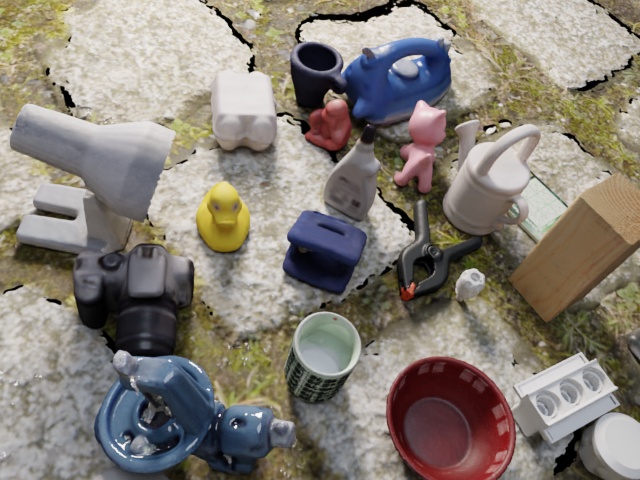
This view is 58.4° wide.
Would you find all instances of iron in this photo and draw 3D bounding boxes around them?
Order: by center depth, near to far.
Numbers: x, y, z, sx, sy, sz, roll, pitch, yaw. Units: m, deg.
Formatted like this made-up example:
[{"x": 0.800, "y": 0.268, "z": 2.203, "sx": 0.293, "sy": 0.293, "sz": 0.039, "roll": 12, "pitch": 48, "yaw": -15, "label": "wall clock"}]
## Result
[{"x": 0.155, "y": -0.304, "z": 1.015, "sx": 0.259, "sy": 0.141, "sz": 0.118, "roll": -21, "pitch": 63, "yaw": -25, "label": "iron"}]

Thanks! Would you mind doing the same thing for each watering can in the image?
[{"x": 0.260, "y": -0.106, "z": 0.869, "sx": 0.172, "sy": 0.194, "sz": 0.101, "roll": 40, "pitch": 57, "yaw": 16, "label": "watering can"}]

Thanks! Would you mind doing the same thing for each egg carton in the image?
[{"x": -0.124, "y": -0.213, "z": 0.934, "sx": 0.107, "sy": 0.069, "sz": 0.150, "roll": -2, "pitch": 56, "yaw": -14, "label": "egg carton"}]

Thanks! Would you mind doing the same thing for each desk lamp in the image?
[{"x": -0.282, "y": -0.070, "z": 0.711, "sx": 0.203, "sy": 0.213, "sz": 0.118, "roll": 10, "pitch": 54, "yaw": -5, "label": "desk lamp"}]

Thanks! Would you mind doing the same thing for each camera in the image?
[{"x": -0.225, "y": 0.080, "z": 0.690, "sx": 0.143, "sy": 0.101, "sz": 0.136, "roll": 0, "pitch": 56, "yaw": -12, "label": "camera"}]

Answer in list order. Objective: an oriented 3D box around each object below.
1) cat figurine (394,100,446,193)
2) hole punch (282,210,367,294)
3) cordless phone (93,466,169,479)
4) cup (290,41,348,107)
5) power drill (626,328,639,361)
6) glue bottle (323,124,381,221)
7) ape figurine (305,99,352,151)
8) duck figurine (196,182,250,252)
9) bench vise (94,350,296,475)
[{"x": 0.172, "y": -0.161, "z": 0.935, "sx": 0.067, "sy": 0.118, "sz": 0.128, "roll": 13, "pitch": 54, "yaw": -3, "label": "cat figurine"}, {"x": 0.007, "y": 0.003, "z": 0.801, "sx": 0.108, "sy": 0.091, "sz": 0.101, "roll": 21, "pitch": 54, "yaw": 3, "label": "hole punch"}, {"x": -0.159, "y": 0.262, "z": 0.526, "sx": 0.147, "sy": 0.185, "sz": 0.094, "roll": 42, "pitch": 58, "yaw": 17, "label": "cordless phone"}, {"x": -0.002, "y": -0.270, "z": 0.985, "sx": 0.092, "sy": 0.095, "sz": 0.117, "roll": -35, "pitch": 69, "yaw": -30, "label": "cup"}, {"x": 0.515, "y": 0.115, "z": 0.764, "sx": 0.076, "sy": 0.208, "sz": 0.229, "roll": -12, "pitch": 59, "yaw": -20, "label": "power drill"}, {"x": 0.055, "y": -0.103, "z": 0.834, "sx": 0.078, "sy": 0.173, "sz": 0.037, "roll": 32, "pitch": 55, "yaw": 11, "label": "glue bottle"}, {"x": 0.021, "y": -0.193, "z": 0.939, "sx": 0.076, "sy": 0.092, "sz": 0.077, "roll": -9, "pitch": 58, "yaw": -18, "label": "ape figurine"}, {"x": -0.135, "y": -0.047, "z": 0.807, "sx": 0.077, "sy": 0.086, "sz": 0.104, "roll": -2, "pitch": 56, "yaw": -13, "label": "duck figurine"}, {"x": -0.128, "y": 0.163, "z": 0.581, "sx": 0.208, "sy": 0.220, "sz": 0.121, "roll": -4, "pitch": 57, "yaw": -15, "label": "bench vise"}]
